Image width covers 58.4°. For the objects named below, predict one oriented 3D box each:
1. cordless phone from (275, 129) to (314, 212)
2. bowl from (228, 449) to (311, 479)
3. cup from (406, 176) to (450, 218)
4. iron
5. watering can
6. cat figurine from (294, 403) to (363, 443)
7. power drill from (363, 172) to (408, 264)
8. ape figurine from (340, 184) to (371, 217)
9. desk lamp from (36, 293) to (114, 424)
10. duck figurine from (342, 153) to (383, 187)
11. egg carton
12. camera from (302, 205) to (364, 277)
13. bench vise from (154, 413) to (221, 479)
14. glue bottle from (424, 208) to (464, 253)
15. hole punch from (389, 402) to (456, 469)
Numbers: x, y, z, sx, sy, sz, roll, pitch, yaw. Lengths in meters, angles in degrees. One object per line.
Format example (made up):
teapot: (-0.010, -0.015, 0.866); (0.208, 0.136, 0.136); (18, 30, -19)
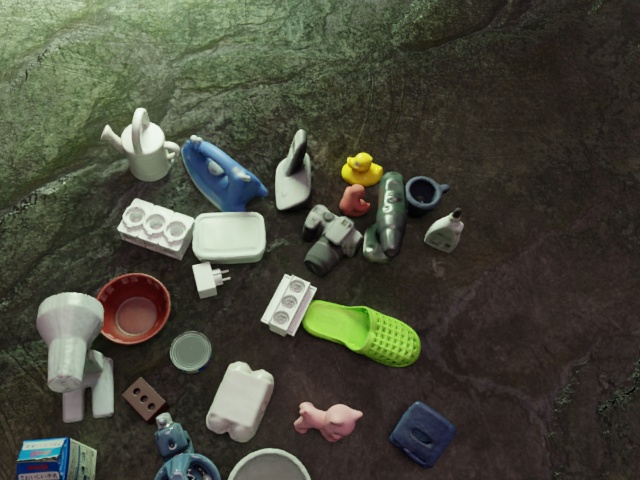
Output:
cordless phone: (-0.057, -0.162, 1.362); (0.094, 0.185, 0.147); (-2, 64, -7)
bowl: (-0.098, 0.492, 1.100); (0.167, 0.075, 0.167); (3, 64, -5)
cup: (0.257, -0.100, 1.417); (0.118, 0.095, 0.091); (-15, 67, -13)
iron: (-0.248, -0.178, 1.372); (0.258, 0.141, 0.119); (39, 66, 13)
watering can: (-0.423, -0.229, 1.348); (0.173, 0.194, 0.101); (-12, 66, -11)
cat figurine: (0.016, 0.362, 1.152); (0.128, 0.118, 0.067); (14, 63, 1)
power drill: (0.153, -0.028, 1.307); (0.075, 0.208, 0.229); (7, 63, -2)
ape figurine: (0.087, -0.103, 1.401); (0.076, 0.092, 0.077); (-18, 67, -14)
desk lamp: (-0.469, 0.230, 1.109); (0.118, 0.213, 0.203); (-8, 65, -10)
duck figurine: (0.111, -0.185, 1.447); (0.104, 0.086, 0.077); (6, 64, -3)
egg carton: (-0.161, 0.331, 1.174); (0.107, 0.069, 0.150); (19, 64, 3)
camera: (0.012, 0.005, 1.335); (0.143, 0.101, 0.137); (34, 65, 10)
bench vise: (-0.265, 0.419, 1.035); (0.122, 0.220, 0.207); (-39, 74, -21)
glue bottle: (0.302, -0.029, 1.343); (0.078, 0.173, 0.037); (25, 64, 7)
hole punch: (0.210, 0.400, 1.170); (0.108, 0.091, 0.101); (35, 66, 11)
